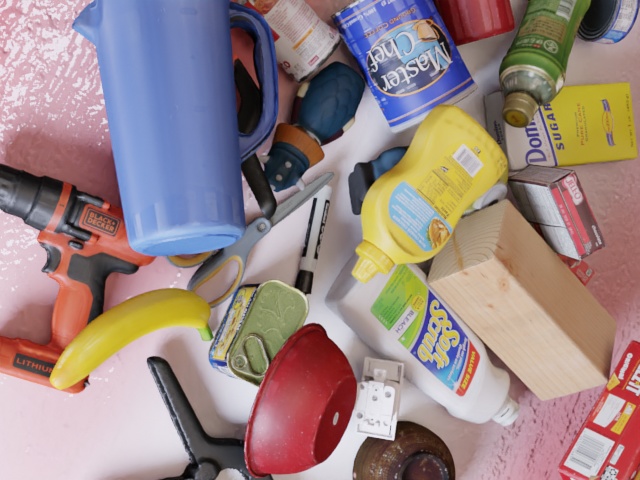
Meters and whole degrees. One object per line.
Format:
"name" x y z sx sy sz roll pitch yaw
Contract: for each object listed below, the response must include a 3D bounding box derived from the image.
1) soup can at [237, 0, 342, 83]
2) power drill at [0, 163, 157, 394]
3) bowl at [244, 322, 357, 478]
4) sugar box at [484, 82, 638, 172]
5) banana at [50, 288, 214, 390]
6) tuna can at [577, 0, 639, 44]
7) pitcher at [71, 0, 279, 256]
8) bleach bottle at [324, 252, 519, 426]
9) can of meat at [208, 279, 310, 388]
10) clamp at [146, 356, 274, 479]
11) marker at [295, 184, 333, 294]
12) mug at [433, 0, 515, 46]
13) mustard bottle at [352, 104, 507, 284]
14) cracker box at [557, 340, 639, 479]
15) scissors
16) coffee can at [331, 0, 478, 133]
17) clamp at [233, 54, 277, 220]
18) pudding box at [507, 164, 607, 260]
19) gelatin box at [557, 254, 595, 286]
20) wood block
"soup can" -0.035 -0.220 1.092 0.102 0.069 0.068 43 73 -16
"power drill" -0.255 0.038 0.992 0.184 0.057 0.187 22 79 -20
"bowl" -0.009 0.164 1.034 0.055 0.162 0.162 19 76 22
"sugar box" 0.278 -0.130 1.227 0.176 0.048 0.093 -7 90 -24
"banana" -0.165 0.083 0.990 0.197 0.037 0.069 -13 106 -48
"tuna can" 0.330 -0.271 1.235 0.033 0.086 0.086 4 86 -24
"pitcher" -0.126 -0.113 0.993 0.144 0.149 0.243 10 70 -63
"bleach bottle" 0.125 0.109 1.143 0.250 0.068 0.102 41 73 -18
"can of meat" -0.064 0.091 1.053 0.057 0.084 0.102 28 77 -18
"clamp" -0.127 0.236 1.045 0.210 0.036 0.164 38 74 -18
"marker" -0.007 0.001 1.117 0.020 0.020 0.121 15 81 -21
"mug" 0.154 -0.256 1.167 0.117 0.093 0.081 -14 98 7
"mustard bottle" 0.097 -0.036 1.060 0.096 0.058 0.191 43 81 -26
"cracker box" 0.343 0.230 1.159 0.164 0.072 0.213 -55 145 -15
"scissors" -0.079 -0.020 1.084 0.096 0.016 0.201 40 77 -12
"coffee can" 0.089 -0.198 1.122 0.102 0.103 0.140 -32 99 -21
"clamp" -0.104 -0.099 1.063 0.120 0.039 0.171 -3 74 4
"pudding box" 0.250 -0.032 1.137 0.039 0.114 0.090 -28 103 -10
"gelatin box" 0.261 0.036 1.219 0.089 0.030 0.073 45 72 -14
"wood block" 0.219 0.068 1.141 0.206 0.090 0.090 45 44 -22
